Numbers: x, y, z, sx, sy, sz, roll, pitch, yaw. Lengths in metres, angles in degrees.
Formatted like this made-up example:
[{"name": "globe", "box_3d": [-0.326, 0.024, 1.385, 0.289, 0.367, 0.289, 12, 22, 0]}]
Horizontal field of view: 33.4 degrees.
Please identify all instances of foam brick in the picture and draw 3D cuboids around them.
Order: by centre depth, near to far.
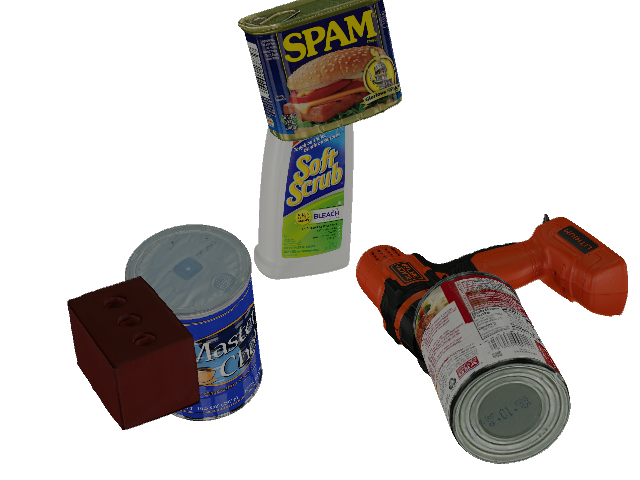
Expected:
[{"name": "foam brick", "box_3d": [-0.116, 0.068, 0.657, 0.052, 0.051, 0.078, -19, 37, -27]}]

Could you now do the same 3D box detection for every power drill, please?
[{"name": "power drill", "box_3d": [0.139, 0.042, 0.830, 0.187, 0.057, 0.185, -10, 28, -17]}]

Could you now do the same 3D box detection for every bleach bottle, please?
[{"name": "bleach bottle", "box_3d": [-0.017, -0.088, 1.067, 0.102, 0.251, 0.068, -8, 28, -16]}]

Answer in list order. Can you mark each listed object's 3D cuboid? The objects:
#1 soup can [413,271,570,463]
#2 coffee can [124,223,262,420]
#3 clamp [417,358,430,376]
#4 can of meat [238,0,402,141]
[{"name": "soup can", "box_3d": [0.096, 0.070, 0.611, 0.068, 0.068, 0.102, 0, 26, -7]}, {"name": "coffee can", "box_3d": [-0.105, 0.071, 0.910, 0.103, 0.140, 0.103, -1, 45, 1]}, {"name": "clamp", "box_3d": [0.141, 0.097, 1.074, 0.120, 0.039, 0.171, -8, 32, -8]}, {"name": "can of meat", "box_3d": [0.003, -0.125, 0.748, 0.102, 0.084, 0.057, -20, 24, -16]}]
